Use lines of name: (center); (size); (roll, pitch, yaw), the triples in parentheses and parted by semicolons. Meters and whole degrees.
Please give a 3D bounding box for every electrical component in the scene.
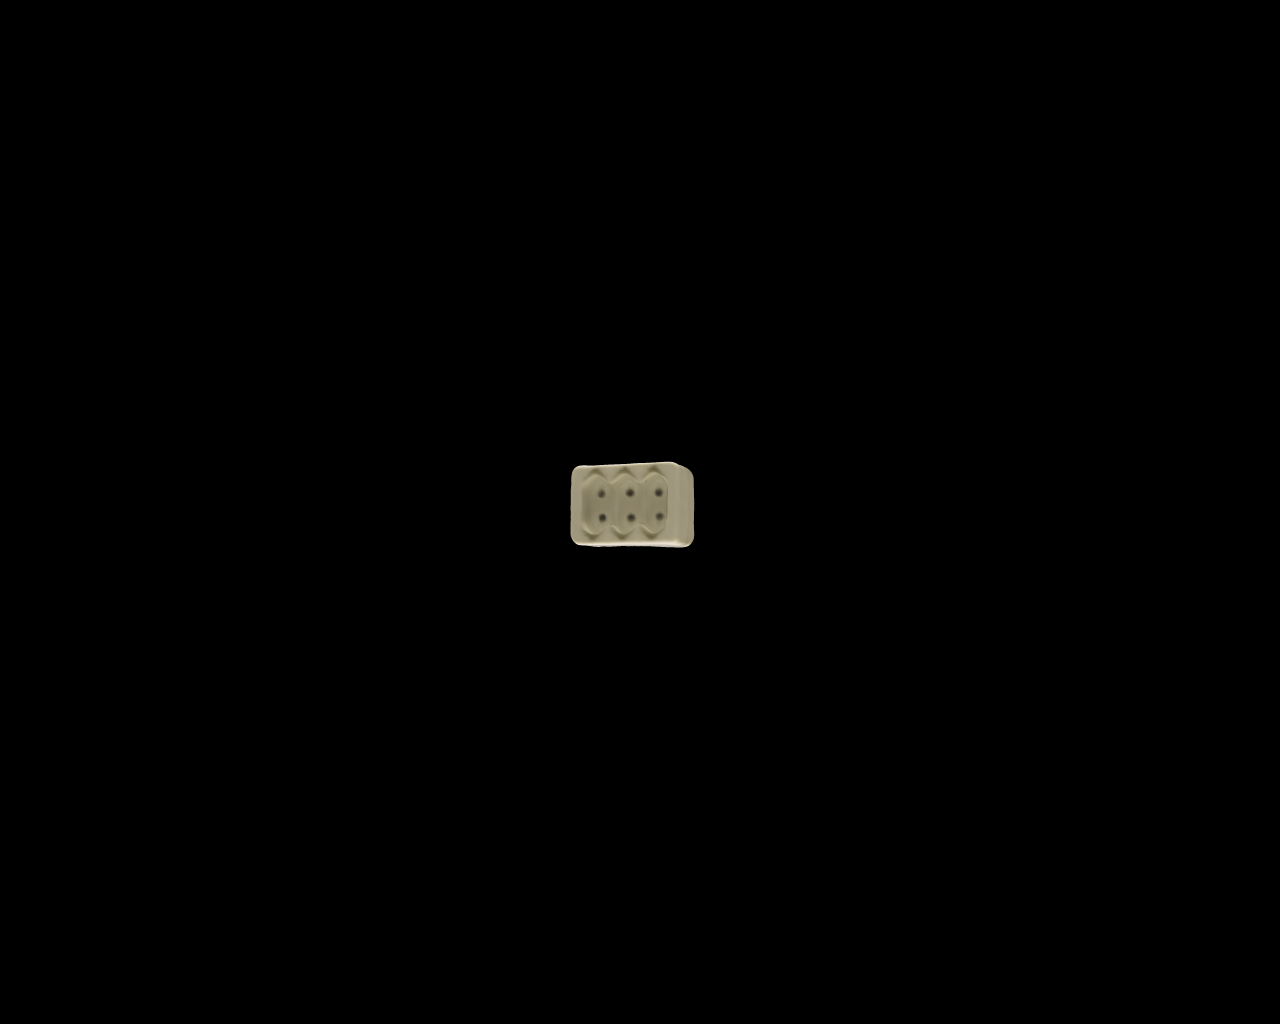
electrical component: (0.001, -0.003, 0.650); (0.066, 0.047, 0.077); (-1, -3, 15)
